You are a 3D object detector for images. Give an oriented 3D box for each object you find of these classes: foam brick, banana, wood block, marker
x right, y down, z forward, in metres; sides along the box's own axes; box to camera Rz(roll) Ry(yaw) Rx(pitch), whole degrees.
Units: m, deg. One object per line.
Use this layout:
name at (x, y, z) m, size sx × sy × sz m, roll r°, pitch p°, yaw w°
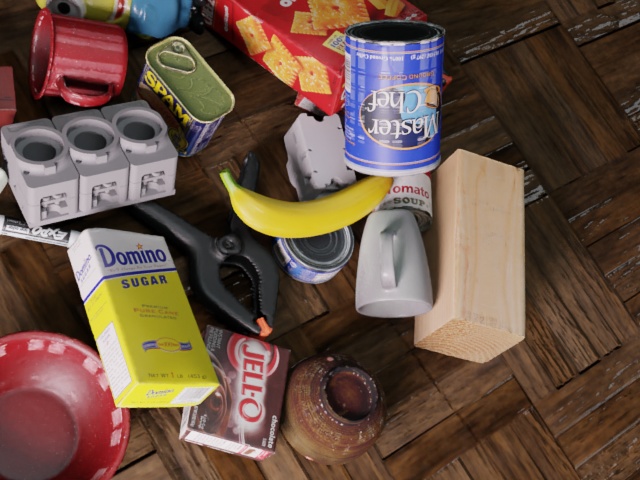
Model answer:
foam brick at (-0.341, -0.137, 1.047) m, size 0.078 × 0.051 × 0.053 m, roll -1°, pitch 67°, yaw -24°
banana at (-0.010, -0.036, 1.101) m, size 0.197 × 0.037 × 0.070 m, roll -1°, pitch 106°, yaw -28°
wood block at (0.166, 0.018, 1.176) m, size 0.090 × 0.091 × 0.206 m, roll 16°, pitch 60°, yaw -17°
marker at (-0.262, -0.005, 1.035) m, size 0.121 × 0.020 × 0.020 m, roll 12°, pitch 61°, yaw -18°

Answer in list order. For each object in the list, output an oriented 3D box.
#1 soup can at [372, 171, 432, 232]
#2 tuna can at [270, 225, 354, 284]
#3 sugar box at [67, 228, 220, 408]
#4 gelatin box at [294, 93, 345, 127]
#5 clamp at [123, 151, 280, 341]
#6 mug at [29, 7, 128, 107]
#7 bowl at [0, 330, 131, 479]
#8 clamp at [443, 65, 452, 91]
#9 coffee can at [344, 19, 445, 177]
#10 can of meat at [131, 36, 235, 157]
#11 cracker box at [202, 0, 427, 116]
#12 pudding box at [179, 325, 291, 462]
soup can at (0.091, -0.064, 1.197) m, size 0.068 × 0.069 × 0.102 m, roll 11°, pitch 62°, yaw -19°
tuna can at (-0.007, 0.001, 1.139) m, size 0.086 × 0.034 × 0.086 m, roll 10°, pitch 62°, yaw -20°
sugar box at (-0.165, 0.070, 0.989) m, size 0.093 × 0.048 × 0.176 m, roll 8°, pitch 48°, yaw -43°
gelatin box at (0.021, -0.174, 1.242) m, size 0.089 × 0.030 × 0.073 m, roll 23°, pitch 60°, yaw -13°
clamp at (-0.093, 0.004, 1.097) m, size 0.164 × 0.036 × 0.210 m, roll -25°, pitch 75°, yaw -30°
mug at (-0.243, -0.177, 1.084) m, size 0.081 × 0.093 × 0.117 m, roll 4°, pitch 42°, yaw -28°
bowl at (-0.250, 0.164, 0.935) m, size 0.162 × 0.055 × 0.162 m, roll 10°, pitch 62°, yaw -20°
clamp at (0.076, -0.226, 1.289) m, size 0.171 × 0.039 × 0.120 m, roll 39°, pitch 62°, yaw 5°
coffee can at (0.076, -0.148, 1.104) m, size 0.103 × 0.140 × 0.103 m, roll -1°, pitch 24°, yaw 0°
can of meat at (-0.147, -0.148, 1.120) m, size 0.057 × 0.084 × 0.102 m, roll -37°, pitch 84°, yaw -33°
cracker box at (-0.010, -0.257, 1.214) m, size 0.214 × 0.072 × 0.164 m, roll 39°, pitch 54°, yaw 17°
pudding box at (-0.082, 0.147, 1.029) m, size 0.090 × 0.039 × 0.113 m, roll 18°, pitch 59°, yaw -16°
